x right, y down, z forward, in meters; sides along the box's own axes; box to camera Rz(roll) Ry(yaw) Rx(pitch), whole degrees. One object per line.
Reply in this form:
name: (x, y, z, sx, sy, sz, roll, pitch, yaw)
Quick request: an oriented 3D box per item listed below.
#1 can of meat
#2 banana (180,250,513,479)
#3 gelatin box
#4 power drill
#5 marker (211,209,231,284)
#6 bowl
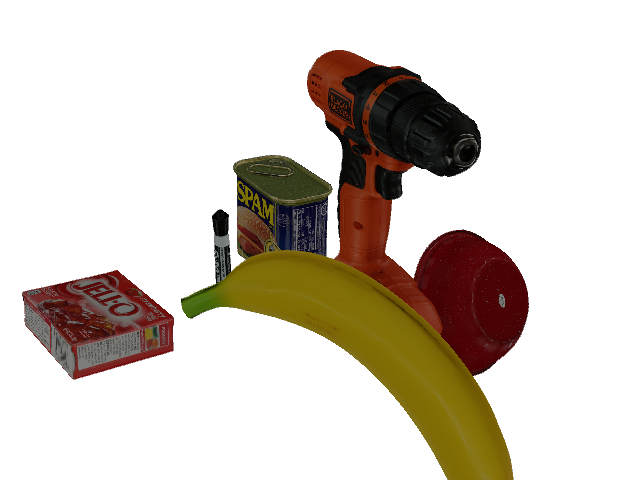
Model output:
can of meat: (-0.035, -0.018, 0.932, 0.057, 0.084, 0.102, -13, 29, -28)
banana: (0.029, 0.062, 0.530, 0.198, 0.070, 0.037, 36, 23, 4)
gelatin box: (-0.151, 0.054, 0.721, 0.073, 0.030, 0.089, -13, 28, -32)
power drill: (0.049, -0.024, 0.725, 0.057, 0.188, 0.185, -11, 27, -21)
marker: (-0.111, 0.018, 1.211, 0.020, 0.121, 0.020, 0, 33, 0)
bowl: (0.175, 0.066, 1.152, 0.161, 0.162, 0.055, 0, -6, -40)
